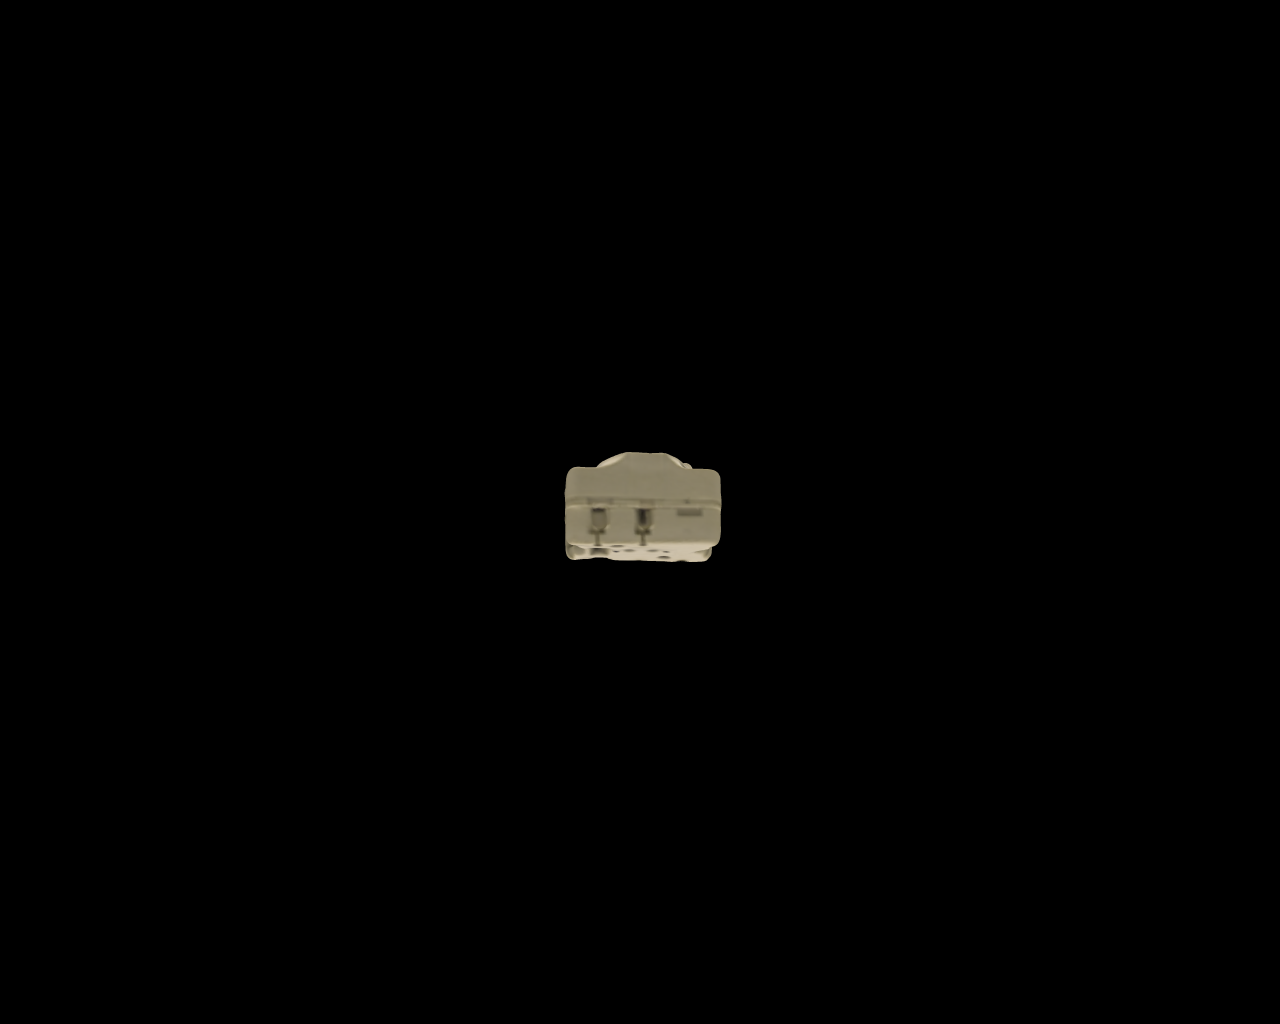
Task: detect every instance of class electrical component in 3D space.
[{"bbox_3d":[0.001,-0.003,0.650,0.089,0.056,0.050,1,-15,-5],"label":"electrical component"}]
